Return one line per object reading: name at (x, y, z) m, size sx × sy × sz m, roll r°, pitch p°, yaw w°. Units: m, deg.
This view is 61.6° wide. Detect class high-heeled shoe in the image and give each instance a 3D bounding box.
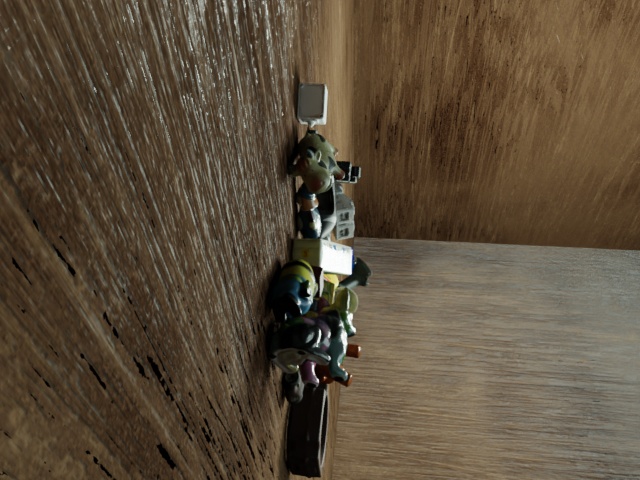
high-heeled shoe at (0.004, -0.121, 1.385) m, size 0.249 × 0.086 × 0.145 m, roll -96°, pitch -170°, yaw -54°

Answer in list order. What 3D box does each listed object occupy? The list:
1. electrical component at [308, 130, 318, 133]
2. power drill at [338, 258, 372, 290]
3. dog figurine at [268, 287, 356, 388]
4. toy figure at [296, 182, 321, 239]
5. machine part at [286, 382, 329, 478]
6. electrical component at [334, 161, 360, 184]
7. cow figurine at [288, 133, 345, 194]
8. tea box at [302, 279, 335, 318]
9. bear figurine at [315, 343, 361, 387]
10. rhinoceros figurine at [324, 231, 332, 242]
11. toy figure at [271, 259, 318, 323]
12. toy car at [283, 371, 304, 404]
electrical component at (-0.019, -0.257, 1.416) m, size 0.094 × 0.021 × 0.063 m, roll -59°, pitch 152°, yaw -78°
power drill at (0.062, 0.144, 1.653) m, size 0.207 × 0.086 × 0.231 m, roll -39°, pitch 157°, yaw -25°
dog figurine at (-0.003, 0.176, 1.087) m, size 0.191 × 0.108 × 0.219 m, roll 42°, pitch 37°, yaw -25°
toy figure at (-0.027, -0.072, 1.263) m, size 0.058 × 0.064 × 0.154 m, roll -33°, pitch 131°, yaw -34°
machine part at (-0.030, 0.476, 1.356) m, size 0.200 × 0.087 × 0.201 m, roll 85°, pitch 12°, yaw -49°
electrical component at (0.051, -0.197, 1.566) m, size 0.115 × 0.134 × 0.058 m, roll -41°, pitch 134°, yaw -84°
cow figurine at (-0.010, -0.170, 1.181) m, size 0.127 × 0.085 × 0.195 m, roll 38°, pitch 27°, yaw -31°
tea box at (-0.021, 0.177, 1.228) m, size 0.098 × 0.068 × 0.170 m, roll -52°, pitch -161°, yaw 45°
bear figurine at (0.041, 0.353, 1.480) m, size 0.195 × 0.132 × 0.120 m, roll 80°, pitch 28°, yaw -57°
rhinoceros figurine at (-0.003, -0.004, 1.489) m, size 0.190 × 0.073 × 0.112 m, roll -70°, pitch 151°, yaw -64°
toy figure at (-0.049, 0.095, 1.040) m, size 0.180 × 0.082 × 0.089 m, roll -53°, pitch 145°, yaw -75°
toy car at (-0.049, 0.285, 1.260) m, size 0.202 × 0.053 × 0.089 m, roll -79°, pitch 167°, yaw -49°
